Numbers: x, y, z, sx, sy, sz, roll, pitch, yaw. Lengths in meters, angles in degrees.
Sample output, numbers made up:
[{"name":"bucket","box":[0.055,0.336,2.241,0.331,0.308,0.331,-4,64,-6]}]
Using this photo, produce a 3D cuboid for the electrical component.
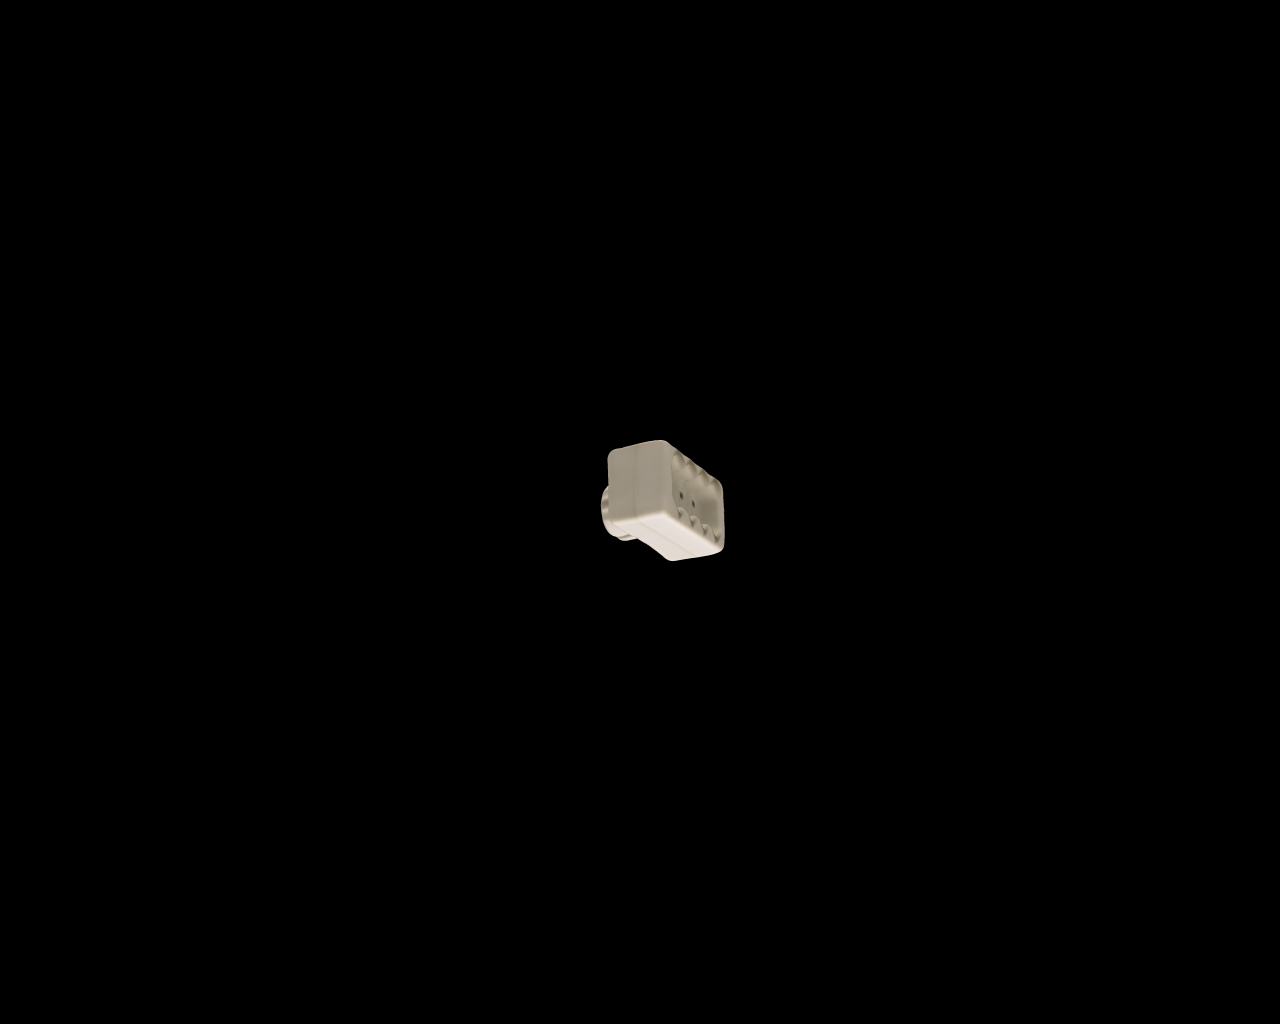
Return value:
[{"name":"electrical component","box":[0.001,-0.003,0.650,0.075,0.047,0.083,-10,-22,26]}]
